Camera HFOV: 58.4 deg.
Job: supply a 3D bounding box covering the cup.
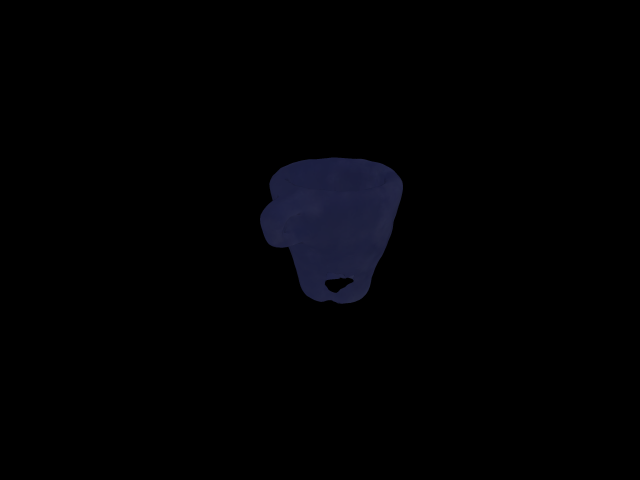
[{"bbox_3d":[0.004,0.001,0.400,0.091,0.095,0.118,17,29,33],"label":"cup"}]
